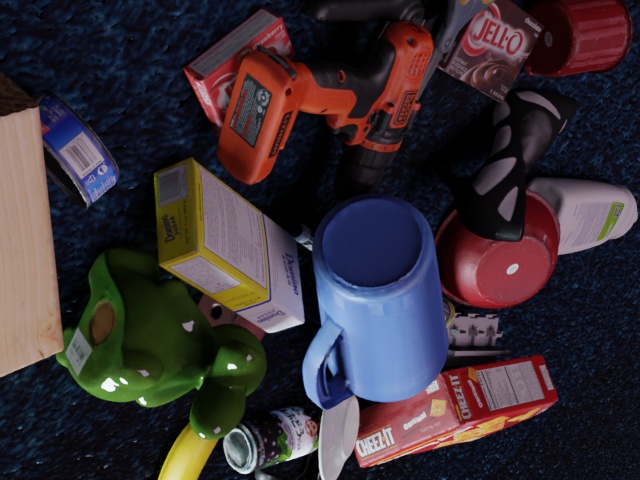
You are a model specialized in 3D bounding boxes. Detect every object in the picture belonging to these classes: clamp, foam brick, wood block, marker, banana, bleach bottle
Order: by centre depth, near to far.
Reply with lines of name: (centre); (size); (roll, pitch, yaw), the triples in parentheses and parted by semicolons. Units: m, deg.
wood block: (-0.244, -0.009, 0.736); (0.090, 0.090, 0.206); (-24, 134, -33)
clamp: (0.068, -0.206, 0.954); (0.210, 0.036, 0.164); (-45, 149, -11)
foam brick: (-0.091, 0.089, 1.006); (0.051, 0.053, 0.078); (18, 103, -51)
marker: (-0.007, 0.001, 1.054); (0.020, 0.020, 0.121); (-55, 143, 2)
banana: (-0.136, 0.245, 1.092); (0.069, 0.037, 0.198); (10, 111, -48)
clamp: (-0.010, 0.279, 1.254); (0.120, 0.039, 0.171); (-36, 140, -16)
bleach bottle: (0.336, -0.026, 1.364); (0.250, 0.068, 0.103); (0, 120, -49)

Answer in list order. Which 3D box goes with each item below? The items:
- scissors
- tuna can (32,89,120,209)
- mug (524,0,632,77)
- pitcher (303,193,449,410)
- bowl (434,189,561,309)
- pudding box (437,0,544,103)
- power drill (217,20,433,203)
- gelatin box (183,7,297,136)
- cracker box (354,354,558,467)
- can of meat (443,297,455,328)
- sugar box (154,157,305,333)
scissors: (0.130, -0.196, 0.998); (0.096, 0.016, 0.202); (-20, 139, -42)
tuna can: (-0.182, -0.065, 0.761); (0.033, 0.086, 0.086); (-43, 141, -16)
mug: (0.258, -0.211, 1.127); (0.081, 0.093, 0.117); (-15, 165, -33)
pitcher: (0.051, 0.064, 1.024); (0.145, 0.149, 0.243); (-3, 153, 6)
bowl: (0.210, 0.022, 1.217); (0.162, 0.055, 0.162); (-7, 121, -12)
pudding box: (0.165, -0.198, 1.065); (0.113, 0.039, 0.090); (16, 106, -51)
power drill: (0.004, -0.097, 0.909); (0.187, 0.057, 0.185); (-14, 133, -43)
gelatin box: (-0.061, -0.136, 0.881); (0.089, 0.030, 0.073); (-41, 141, -16)
cracker box: (0.161, 0.206, 1.288); (0.213, 0.072, 0.164); (-2, 156, -47)
can of meat: (0.093, 0.093, 1.202); (0.102, 0.058, 0.083); (-55, 140, 1)
sugar box: (-0.076, 0.009, 0.927); (0.048, 0.093, 0.176); (-18, 149, 20)
